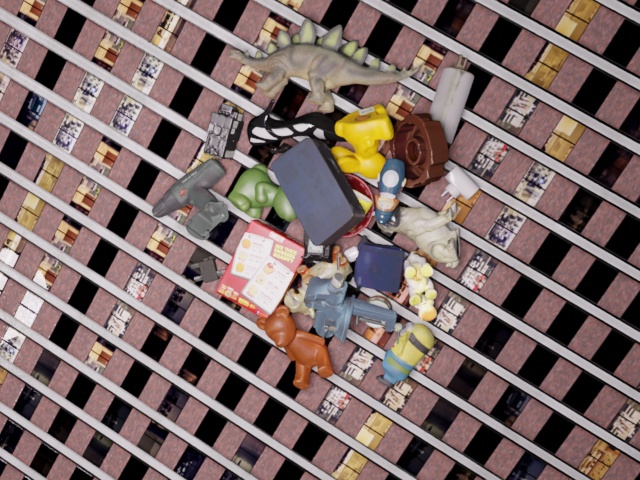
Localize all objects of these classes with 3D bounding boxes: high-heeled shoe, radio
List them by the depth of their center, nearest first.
[{"bbox_3d":[-0.004,-0.112,1.227,0.131,0.073,0.229,-35,76,26],"label":"radio"},{"bbox_3d":[-0.059,-0.257,1.353,0.249,0.086,0.145,23,129,-9],"label":"high-heeled shoe"}]

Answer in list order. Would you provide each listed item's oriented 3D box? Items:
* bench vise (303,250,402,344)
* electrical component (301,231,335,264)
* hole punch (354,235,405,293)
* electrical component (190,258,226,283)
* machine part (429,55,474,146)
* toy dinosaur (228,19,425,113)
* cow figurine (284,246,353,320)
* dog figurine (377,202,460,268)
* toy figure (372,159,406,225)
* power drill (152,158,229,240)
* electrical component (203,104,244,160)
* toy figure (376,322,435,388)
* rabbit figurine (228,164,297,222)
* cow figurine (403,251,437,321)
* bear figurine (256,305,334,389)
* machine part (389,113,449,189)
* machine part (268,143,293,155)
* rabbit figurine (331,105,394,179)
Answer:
[{"bbox_3d":[0.082,0.164,1.272,0.241,0.129,0.223,14,125,3],"label":"bench vise"},{"bbox_3d":[-0.003,-0.004,1.312,0.075,0.047,0.119,-2,70,16],"label":"electrical component"},{"bbox_3d":[0.146,0.067,1.318,0.116,0.092,0.142,6,100,-8],"label":"hole punch"},{"bbox_3d":[-0.297,0.079,1.436,0.094,0.021,0.063,-13,93,10],"label":"electrical component"},{"bbox_3d":[0.304,-0.316,1.279,0.079,0.079,0.243,17,98,7],"label":"machine part"},{"bbox_3d":[0.008,-0.418,1.305,0.472,0.105,0.198,14,94,3],"label":"toy dinosaur"},{"bbox_3d":[-0.005,0.117,1.356,0.195,0.086,0.127,-33,129,-4],"label":"cow figurine"},{"bbox_3d":[0.240,-0.010,1.317,0.191,0.121,0.172,-5,91,23],"label":"dog figurine"},{"bbox_3d":[0.160,-0.112,1.265,0.064,0.057,0.154,11,87,40],"label":"toy figure"},{"bbox_3d":[-0.320,-0.089,1.356,0.232,0.207,0.085,-41,129,5],"label":"power drill"},{"bbox_3d":[-0.239,-0.270,1.348,0.058,0.115,0.134,18,98,2],"label":"electrical component"},{"bbox_3d":[0.215,0.288,1.348,0.089,0.082,0.180,29,94,-6],"label":"toy figure"},{"bbox_3d":[-0.112,-0.111,1.345,0.170,0.121,0.159,25,77,20],"label":"rabbit figurine"},{"bbox_3d":[0.245,0.115,1.327,0.068,0.098,0.167,-13,115,4],"label":"cow figurine"},{"bbox_3d":[-0.065,0.261,1.336,0.120,0.132,0.195,-31,125,23],"label":"bear figurine"},{"bbox_3d":[0.231,-0.209,1.258,0.056,0.179,0.179,-12,94,-23],"label":"machine part"},{"bbox_3d":[-0.055,-0.220,1.317,0.139,0.084,0.039,-1,96,-11],"label":"machine part"},{"bbox_3d":[0.109,-0.215,1.290,0.162,0.122,0.173,-22,126,-1],"label":"rabbit figurine"}]
